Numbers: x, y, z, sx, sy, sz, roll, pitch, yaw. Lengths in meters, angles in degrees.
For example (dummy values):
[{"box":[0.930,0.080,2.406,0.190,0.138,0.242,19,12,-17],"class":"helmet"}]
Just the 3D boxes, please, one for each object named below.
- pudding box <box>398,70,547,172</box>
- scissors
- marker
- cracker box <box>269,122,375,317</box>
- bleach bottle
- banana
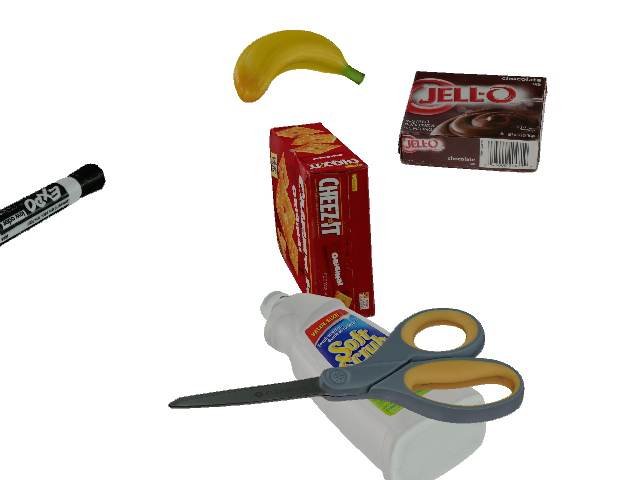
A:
[{"box":[0.126,-0.099,0.878,0.113,0.039,0.090,6,44,11],"class":"pudding box"},{"box":[0.018,0.071,0.629,0.202,0.016,0.096,4,37,1],"class":"scissors"},{"box":[-0.171,-0.021,0.651,0.020,0.020,0.121,0,23,28],"class":"marker"},{"box":[-0.002,-0.026,1.168,0.072,0.164,0.214,-8,19,-10],"class":"cracker box"},{"box":[0.022,0.110,0.909,0.102,0.068,0.251,-24,35,-28],"class":"bleach bottle"},{"box":[-0.029,-0.165,0.984,0.070,0.037,0.197,37,31,20],"class":"banana"}]
